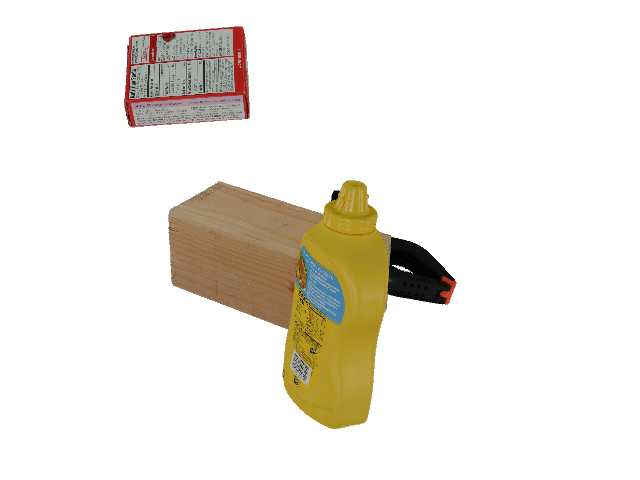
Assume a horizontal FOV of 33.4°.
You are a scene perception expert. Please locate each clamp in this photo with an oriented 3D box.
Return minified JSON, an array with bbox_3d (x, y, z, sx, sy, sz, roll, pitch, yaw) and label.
[{"bbox_3d":[0.055,0.019,1.241,0.210,0.036,0.164,31,38,23],"label":"clamp"}]

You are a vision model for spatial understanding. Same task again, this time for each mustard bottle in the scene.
[{"bbox_3d":[0.014,0.044,0.838,0.058,0.192,0.096,-5,27,-26],"label":"mustard bottle"}]

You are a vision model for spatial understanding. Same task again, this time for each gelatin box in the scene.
[{"bbox_3d":[-0.098,-0.120,0.784,0.089,0.073,0.030,-5,-39,0],"label":"gelatin box"}]

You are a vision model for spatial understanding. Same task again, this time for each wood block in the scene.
[{"bbox_3d":[-0.043,0.021,1.062,0.206,0.091,0.090,19,33,28],"label":"wood block"}]
